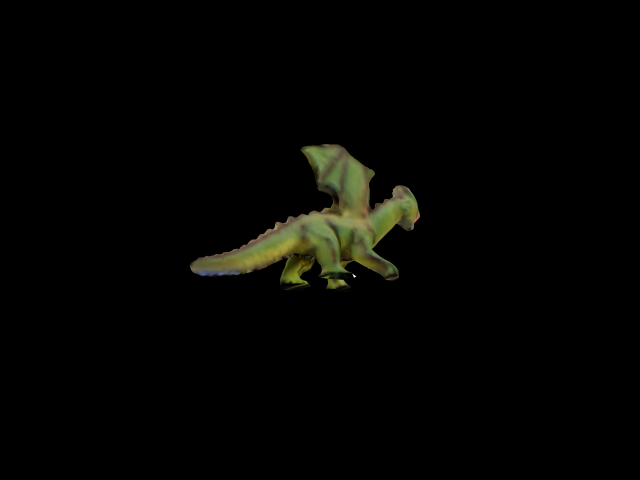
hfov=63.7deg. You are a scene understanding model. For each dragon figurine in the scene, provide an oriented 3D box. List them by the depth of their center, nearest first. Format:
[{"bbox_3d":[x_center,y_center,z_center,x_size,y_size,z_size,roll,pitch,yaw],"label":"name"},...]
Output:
[{"bbox_3d":[0.003,-0.043,0.850,0.410,0.246,0.120,7,-18,-24],"label":"dragon figurine"}]
